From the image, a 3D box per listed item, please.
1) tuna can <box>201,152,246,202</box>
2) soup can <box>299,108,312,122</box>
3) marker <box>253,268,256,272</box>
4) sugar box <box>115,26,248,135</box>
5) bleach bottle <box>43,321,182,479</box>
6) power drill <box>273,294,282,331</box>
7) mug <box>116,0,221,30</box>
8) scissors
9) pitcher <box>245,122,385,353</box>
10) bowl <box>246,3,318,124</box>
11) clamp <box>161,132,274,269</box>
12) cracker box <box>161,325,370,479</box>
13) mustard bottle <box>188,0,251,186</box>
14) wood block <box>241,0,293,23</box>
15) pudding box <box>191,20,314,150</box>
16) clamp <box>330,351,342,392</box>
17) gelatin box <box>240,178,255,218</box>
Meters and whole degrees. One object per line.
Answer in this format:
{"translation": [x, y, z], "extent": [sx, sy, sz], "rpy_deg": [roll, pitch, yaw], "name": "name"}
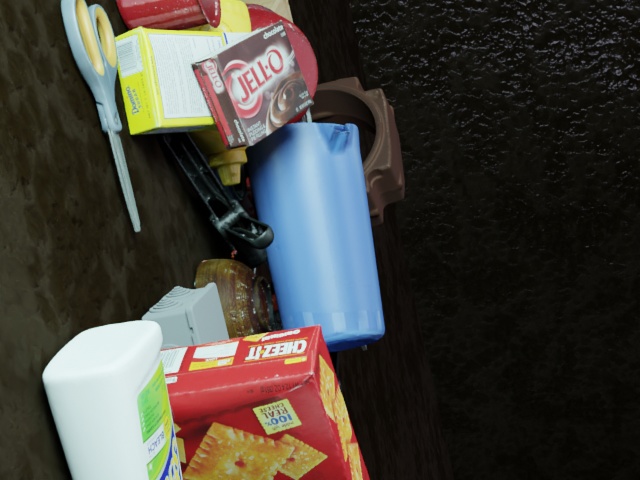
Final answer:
{"translation": [-0.111, -0.082, 1.201], "extent": [0.086, 0.034, 0.086], "rpy_deg": [-11, 90, -80], "name": "tuna can"}
{"translation": [-0.066, -0.149, 1.327], "extent": [0.068, 0.102, 0.068], "rpy_deg": [-11, 90, -80], "name": "soup can"}
{"translation": [-0.085, 0.034, 1.265], "extent": [0.121, 0.020, 0.020], "rpy_deg": [-87, 163, -54], "name": "marker"}
{"translation": [-0.114, -0.152, 1.024], "extent": [0.175, 0.048, 0.093], "rpy_deg": [-11, 91, -55], "name": "sugar box"}
{"translation": [-0.125, 0.191, 0.746], "extent": [0.102, 0.068, 0.251], "rpy_deg": [-63, 144, -73], "name": "bleach bottle"}
{"translation": [-0.033, 0.135, 1.349], "extent": [0.187, 0.057, 0.184], "rpy_deg": [19, 57, -82], "name": "power drill"}
{"translation": [-0.150, -0.253, 1.026], "extent": [0.093, 0.081, 0.117], "rpy_deg": [29, 51, -77], "name": "mug"}
{"translation": [-0.177, -0.115, 0.913], "extent": [0.096, 0.016, 0.202], "rpy_deg": [-81, 158, -64], "name": "scissors"}
{"translation": [-0.008, 0.001, 1.177], "extent": [0.149, 0.145, 0.243], "rpy_deg": [43, 36, -76], "name": "pitcher"}
{"translation": [-0.052, -0.190, 1.208], "extent": [0.161, 0.055, 0.162], "rpy_deg": [0, 90, -48], "name": "bowl"}
{"translation": [-0.088, -0.016, 1.102], "extent": [0.165, 0.036, 0.210], "rpy_deg": [48, -11, 26], "name": "clamp"}
{"translation": [-0.053, 0.182, 0.861], "extent": [0.072, 0.164, 0.213], "rpy_deg": [-78, 155, -59], "name": "cracker box"}
{"translation": [-0.109, -0.152, 1.120], "extent": [0.058, 0.096, 0.191], "rpy_deg": [-11, -92, 63], "name": "mustard bottle"}
{"translation": [-0.087, -0.248, 1.354], "extent": [0.206, 0.090, 0.091], "rpy_deg": [-79, 156, -66], "name": "wood block"}
{"translation": [-0.063, -0.148, 1.019], "extent": [0.113, 0.039, 0.090], "rpy_deg": [-42, 117, -48], "name": "pudding box"}
{"translation": [0.002, 0.159, 1.223], "extent": [0.171, 0.039, 0.120], "rpy_deg": [-99, 164, -47], "name": "clamp"}
{"translation": [-0.054, -0.050, 1.287], "extent": [0.073, 0.089, 0.030], "rpy_deg": [66, 9, 12], "name": "gelatin box"}
